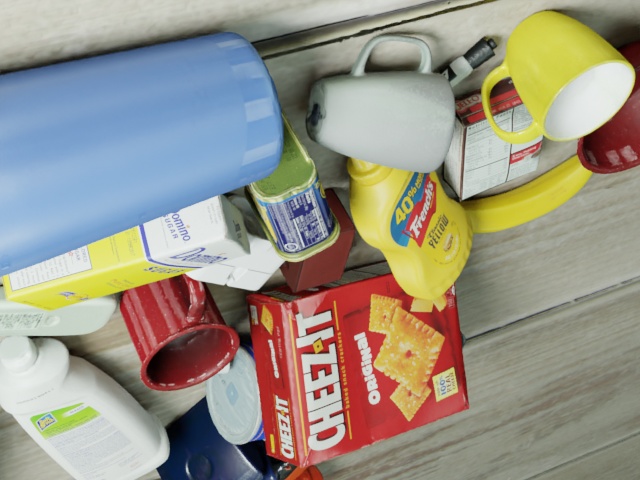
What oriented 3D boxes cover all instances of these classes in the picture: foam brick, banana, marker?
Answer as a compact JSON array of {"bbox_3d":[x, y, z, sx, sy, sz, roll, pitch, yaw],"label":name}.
[{"bbox_3d":[-0.006,0.001,0.981,0.051,0.053,0.078,-14,143,-23],"label":"foam brick"},{"bbox_3d":[0.207,-0.046,1.102,0.197,0.037,0.069,-26,131,-8],"label":"banana"},{"bbox_3d":[0.101,-0.132,0.917,0.121,0.020,0.020,-37,146,11],"label":"marker"}]

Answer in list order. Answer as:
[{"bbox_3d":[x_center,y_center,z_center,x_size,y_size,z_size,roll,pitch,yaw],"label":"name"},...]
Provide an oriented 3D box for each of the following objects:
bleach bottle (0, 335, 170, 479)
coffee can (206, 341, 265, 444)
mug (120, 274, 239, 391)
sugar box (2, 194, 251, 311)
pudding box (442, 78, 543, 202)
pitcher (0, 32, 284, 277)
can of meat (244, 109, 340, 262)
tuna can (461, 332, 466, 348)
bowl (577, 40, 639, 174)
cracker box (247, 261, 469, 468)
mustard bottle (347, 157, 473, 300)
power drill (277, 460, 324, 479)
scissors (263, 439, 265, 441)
[{"bbox_3d":[-0.229,0.156,1.009,0.102,0.068,0.251,-27,145,-5],"label":"bleach bottle"},{"bbox_3d":[-0.034,0.152,1.115,0.140,0.103,0.103,-3,138,-36],"label":"coffee can"},{"bbox_3d":[-0.127,0.068,0.949,0.093,0.081,0.117,-10,142,-28],"label":"mug"},{"bbox_3d":[-0.149,0.011,0.833,0.176,0.048,0.093,-13,170,6],"label":"sugar box"},{"bbox_3d":[0.162,-0.096,0.996,0.090,0.039,0.113,-21,144,-11],"label":"pudding box"},{"bbox_3d":[-0.155,-0.059,0.731,0.242,0.149,0.145,-19,119,-22],"label":"pitcher"},{"bbox_3d":[-0.032,-0.048,0.853,0.057,0.102,0.084,-27,145,-5],"label":"can of meat"},{"bbox_3d":[0.128,0.125,1.267,0.086,0.034,0.086,-20,146,-15],"label":"tuna can"},{"bbox_3d":[0.304,-0.140,1.030,0.162,0.055,0.162,-20,146,-15],"label":"bowl"},{"bbox_3d":[0.043,0.114,1.058,0.213,0.072,0.164,-13,100,-33],"label":"cracker box"},{"bbox_3d":[0.075,-0.030,0.971,0.096,0.058,0.191,-60,138,-18],"label":"mustard bottle"},{"bbox_3d":[0.006,0.258,1.332,0.184,0.057,0.188,3,132,-35],"label":"power drill"},{"bbox_3d":[-0.015,0.194,1.203,0.201,0.096,0.016,7,121,-38],"label":"scissors"}]
